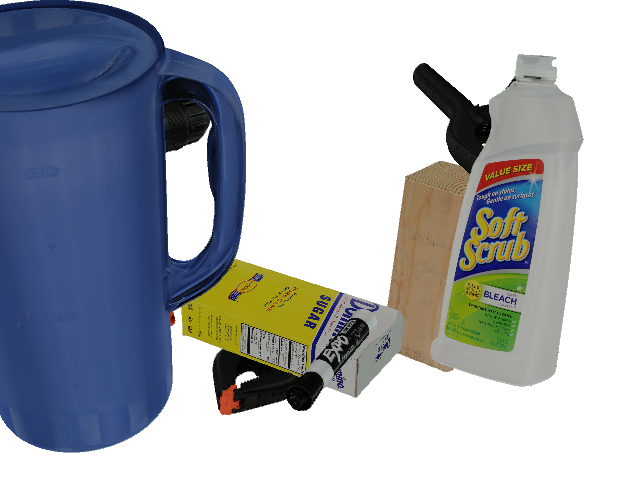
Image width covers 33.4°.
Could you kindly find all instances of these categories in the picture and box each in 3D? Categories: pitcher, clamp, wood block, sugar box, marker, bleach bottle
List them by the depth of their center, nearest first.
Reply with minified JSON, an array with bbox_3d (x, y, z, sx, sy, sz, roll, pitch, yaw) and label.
[{"bbox_3d":[-0.134,-0.001,0.597,0.149,0.243,0.144,28,44,35],"label":"pitcher"},{"bbox_3d":[0.008,0.079,0.713,0.020,0.020,0.121,0,21,25],"label":"marker"},{"bbox_3d":[0.149,-0.019,0.838,0.103,0.251,0.067,14,16,39],"label":"bleach bottle"},{"bbox_3d":[-0.025,0.072,0.934,0.176,0.048,0.093,14,29,25],"label":"sugar box"},{"bbox_3d":[0.147,-0.117,1.032,0.120,0.039,0.171,4,44,4],"label":"clamp"},{"bbox_3d":[-0.044,0.127,1.141,0.165,0.036,0.209,13,25,12],"label":"clamp"},{"bbox_3d":[0.139,0.028,1.192,0.090,0.206,0.090,19,25,28],"label":"wood block"}]

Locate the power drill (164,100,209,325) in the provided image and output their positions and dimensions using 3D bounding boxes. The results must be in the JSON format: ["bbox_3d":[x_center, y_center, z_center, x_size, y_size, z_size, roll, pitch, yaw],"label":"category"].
[{"bbox_3d":[-0.157,-0.015,0.829,0.057,0.188,0.184,18,28,41],"label":"power drill"}]
